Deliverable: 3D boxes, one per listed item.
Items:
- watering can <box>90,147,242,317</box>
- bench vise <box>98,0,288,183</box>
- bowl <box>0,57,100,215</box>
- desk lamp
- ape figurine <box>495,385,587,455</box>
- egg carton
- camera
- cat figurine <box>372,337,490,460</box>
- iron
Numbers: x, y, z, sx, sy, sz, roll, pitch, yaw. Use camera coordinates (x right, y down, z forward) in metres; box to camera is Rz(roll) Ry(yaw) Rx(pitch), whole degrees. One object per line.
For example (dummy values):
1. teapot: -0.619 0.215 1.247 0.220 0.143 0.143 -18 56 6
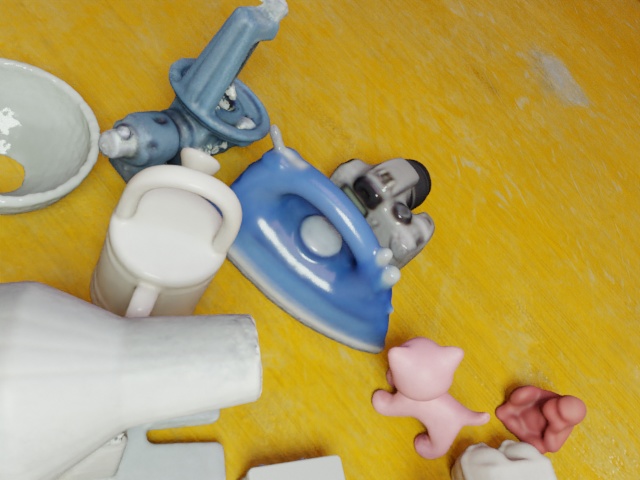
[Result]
1. watering can: -0.131 -0.005 0.491 0.101 0.193 0.172 4 57 -29
2. bench vise: -0.111 -0.136 0.576 0.121 0.219 0.208 35 48 -5
3. bowl: -0.295 -0.084 0.528 0.168 0.074 0.167 16 52 -21
4. desk lamp: -0.138 0.110 0.395 0.204 0.213 0.118 5 57 -28
5. ape figurine: 0.261 0.201 0.654 0.076 0.092 0.077 10 54 -25
6. egg carton: 0.196 0.280 0.575 0.107 0.069 0.150 5 57 -28
7. camera: 0.097 -0.050 0.722 0.137 0.100 0.143 -28 76 -41
8. cat figurine: 0.113 0.151 0.582 0.128 0.117 0.067 42 48 1
9. iron: 0.006 0.002 0.604 0.258 0.141 0.119 44 48 2
